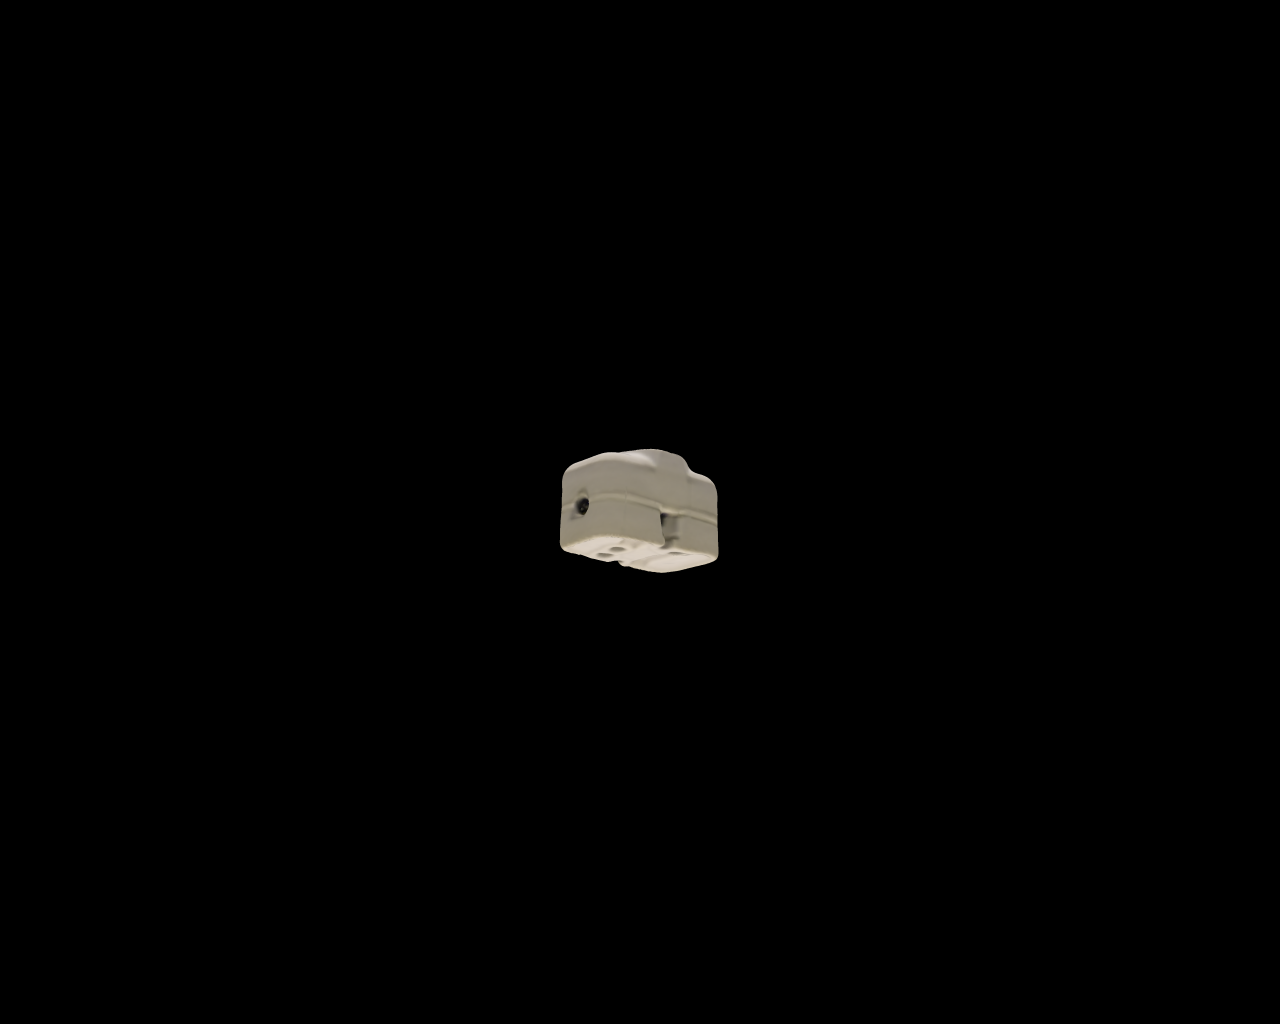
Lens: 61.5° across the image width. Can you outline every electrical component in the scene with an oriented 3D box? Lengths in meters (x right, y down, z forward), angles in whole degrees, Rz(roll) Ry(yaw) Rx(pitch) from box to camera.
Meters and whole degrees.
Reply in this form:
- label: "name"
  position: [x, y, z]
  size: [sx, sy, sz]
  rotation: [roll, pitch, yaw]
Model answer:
- label: "electrical component"
  position: [0.001, -0.003, 0.650]
  size: [0.095, 0.059, 0.053]
  rotation: [14, -22, -40]
